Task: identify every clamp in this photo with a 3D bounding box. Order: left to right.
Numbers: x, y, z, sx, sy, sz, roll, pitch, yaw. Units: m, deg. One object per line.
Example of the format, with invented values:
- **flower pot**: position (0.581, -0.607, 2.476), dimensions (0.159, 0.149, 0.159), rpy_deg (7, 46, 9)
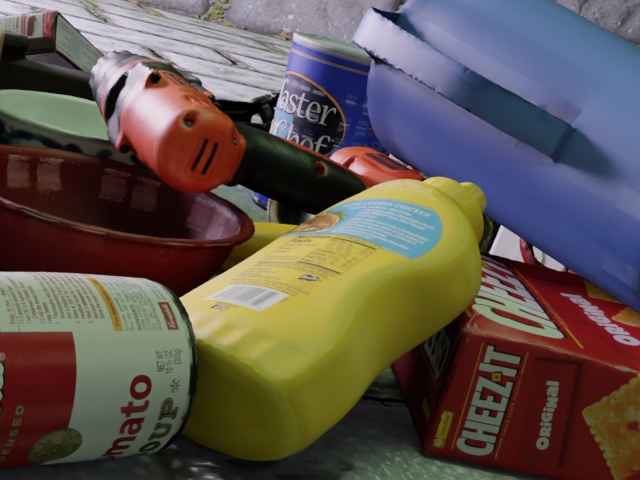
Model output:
- **clamp**: position (-0.058, -0.116, 1.006), dimensions (0.164, 0.036, 0.210), rpy_deg (-16, -12, -5)

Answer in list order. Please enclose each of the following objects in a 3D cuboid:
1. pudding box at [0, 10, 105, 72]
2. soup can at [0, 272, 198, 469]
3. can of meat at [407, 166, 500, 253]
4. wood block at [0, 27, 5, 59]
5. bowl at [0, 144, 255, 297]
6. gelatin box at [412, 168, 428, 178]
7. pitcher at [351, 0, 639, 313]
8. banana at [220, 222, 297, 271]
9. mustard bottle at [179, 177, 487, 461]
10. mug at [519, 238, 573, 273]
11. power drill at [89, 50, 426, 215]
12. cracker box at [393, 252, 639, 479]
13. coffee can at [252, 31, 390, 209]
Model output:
- **pudding box**: position (-0.243, -0.155, 0.905), dimensions (0.090, 0.039, 0.113), rpy_deg (-5, -8, 8)
- **soup can**: position (-0.102, 0.045, 0.372), dimensions (0.102, 0.068, 0.069), rpy_deg (4, 18, -42)
- **can of meat**: position (0.098, -0.019, 0.877), dimensions (0.102, 0.057, 0.083), rpy_deg (19, 16, 12)
- **wood block**: position (-0.266, -0.094, 0.695), dimensions (0.090, 0.091, 0.206), rpy_deg (11, 15, -14)
- **bowl**: position (-0.118, -0.002, 0.564), dimensions (0.162, 0.055, 0.162), rpy_deg (15, 14, -4)
- **gelatin box**: position (0.116, -0.050, 0.839), dimensions (0.089, 0.030, 0.073), rpy_deg (16, 19, 2)
- **pitcher**: position (0.131, -0.056, 0.578), dimensions (0.149, 0.145, 0.243), rpy_deg (-25, 37, -17)
- **banana**: position (0.001, 0.007, 0.700), dimensions (0.197, 0.037, 0.070), rpy_deg (7, 18, -32)
- **mustard bottle**: position (0.014, 0.019, 0.467), dimensions (0.096, 0.058, 0.191), rpy_deg (7, 30, 43)
- **mug**: position (0.185, 0.006, 0.674), dimensions (0.117, 0.093, 0.081), rpy_deg (6, 56, 4)
- **power drill**: position (-0.039, -0.052, 0.634), dimensions (0.187, 0.057, 0.185), rpy_deg (18, 14, -30)
- **cracker box**: position (0.151, 0.067, 0.557), dimensions (0.213, 0.072, 0.164), rpy_deg (13, 13, -7)
- **coffee can**: position (0.011, -0.089, 0.873), dimensions (0.102, 0.140, 0.103), rpy_deg (15, 14, -4)
